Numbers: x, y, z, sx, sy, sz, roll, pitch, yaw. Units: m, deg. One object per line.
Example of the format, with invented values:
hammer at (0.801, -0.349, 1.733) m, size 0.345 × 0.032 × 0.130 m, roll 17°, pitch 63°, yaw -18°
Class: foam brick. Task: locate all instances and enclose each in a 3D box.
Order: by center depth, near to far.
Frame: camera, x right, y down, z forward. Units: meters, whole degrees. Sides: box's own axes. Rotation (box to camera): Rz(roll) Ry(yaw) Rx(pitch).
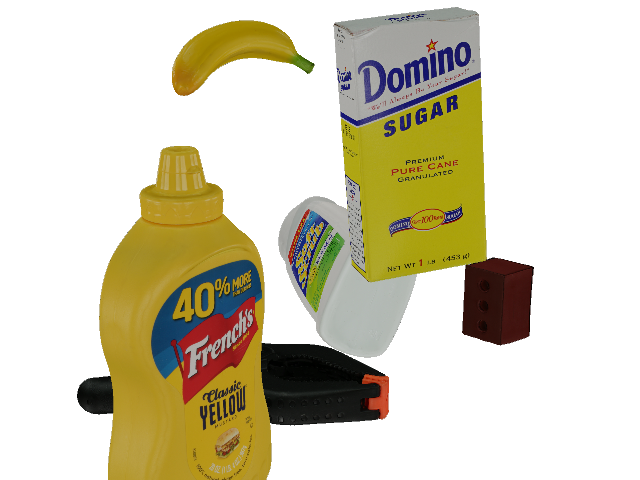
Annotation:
foam brick at (0.183, 0.062, 1.106) m, size 0.051 × 0.078 × 0.053 m, roll -14°, pitch 20°, yaw -42°

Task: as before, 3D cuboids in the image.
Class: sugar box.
sugar box at (0.064, -0.066, 0.735) m, size 0.093 × 0.176 × 0.048 m, roll -11°, pitch 22°, yaw -14°

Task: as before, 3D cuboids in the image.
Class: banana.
banana at (-0.084, -0.183, 1.039) m, size 0.070 × 0.037 × 0.197 m, roll 43°, pitch 38°, yaw 21°

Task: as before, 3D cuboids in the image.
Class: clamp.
clamp at (-0.048, 0.094, 0.782) m, size 0.210 × 0.036 × 0.164 m, roll 4°, pitch 19°, yaw 15°

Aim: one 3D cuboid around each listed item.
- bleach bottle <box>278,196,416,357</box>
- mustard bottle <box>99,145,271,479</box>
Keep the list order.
bleach bottle at (0.007, 0.020, 0.971) m, size 0.068 × 0.102 × 0.251 m, roll 21°, pitch 5°, yaw -20°
mustard bottle at (-0.068, 0.047, 0.544) m, size 0.058 × 0.192 × 0.096 m, roll 13°, pitch 21°, yaw 38°
